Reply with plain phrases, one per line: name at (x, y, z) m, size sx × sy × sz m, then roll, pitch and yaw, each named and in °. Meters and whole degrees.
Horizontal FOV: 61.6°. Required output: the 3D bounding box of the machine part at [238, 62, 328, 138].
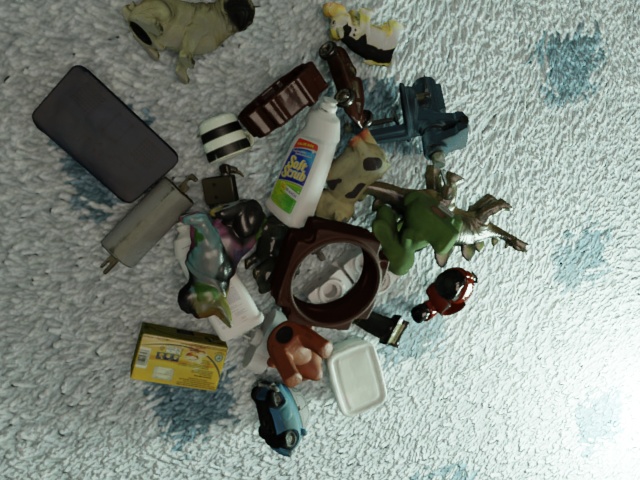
machine part at (-0.070, -0.255, 0.989) m, size 0.179 × 0.179 × 0.056 m, roll -41°, pitch 112°, yaw -7°

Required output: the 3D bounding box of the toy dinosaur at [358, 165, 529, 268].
toy dinosaur at (0.244, -0.057, 1.163) m, size 0.471 × 0.105 × 0.198 m, roll 24°, pitch 97°, yaw -10°

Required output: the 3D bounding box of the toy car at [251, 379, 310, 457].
toy car at (-0.076, 0.366, 1.147) m, size 0.103 × 0.109 × 0.161 m, roll -16°, pitch 94°, yaw -38°

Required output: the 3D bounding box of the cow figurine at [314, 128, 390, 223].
cow figurine at (0.056, -0.109, 1.055) m, size 0.127 × 0.085 × 0.195 m, roll 50°, pitch 122°, yaw 1°

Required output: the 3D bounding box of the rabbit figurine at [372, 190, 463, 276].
rabbit figurine at (0.176, -0.003, 1.075) m, size 0.159 × 0.121 × 0.170 m, roll 35°, pitch 118°, yaw -3°

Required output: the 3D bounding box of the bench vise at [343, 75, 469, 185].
bench vise at (0.168, -0.224, 1.080) m, size 0.241 × 0.128 × 0.223 m, roll -8°, pitch 71°, yaw 8°

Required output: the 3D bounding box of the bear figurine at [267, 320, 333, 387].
bear figurine at (-0.032, 0.246, 1.085) m, size 0.120 × 0.132 × 0.195 m, roll -39°, pitch 140°, yaw -13°

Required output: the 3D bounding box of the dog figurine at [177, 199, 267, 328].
dog figurine at (-0.176, 0.045, 0.987) m, size 0.191 × 0.109 × 0.219 m, roll -16°, pitch 102°, yaw -22°

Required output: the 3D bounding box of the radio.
radio at (-0.377, -0.181, 0.955) m, size 0.131 × 0.073 × 0.229 m, roll -47°, pitch 108°, yaw -4°

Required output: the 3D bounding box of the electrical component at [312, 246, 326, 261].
electrical component at (-0.002, -0.003, 1.134) m, size 0.063 × 0.021 × 0.094 m, roll -33°, pitch 108°, yaw -10°

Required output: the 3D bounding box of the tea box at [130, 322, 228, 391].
tea box at (-0.279, 0.231, 1.065) m, size 0.169 × 0.068 × 0.098 m, roll 17°, pitch 95°, yaw -21°

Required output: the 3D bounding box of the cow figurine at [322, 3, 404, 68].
cow figurine at (0.076, -0.404, 1.063) m, size 0.167 × 0.068 × 0.098 m, roll 11°, pitch 103°, yaw -18°

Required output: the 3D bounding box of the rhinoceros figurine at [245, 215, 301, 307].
rhinoceros figurine at (-0.093, 0.043, 1.092) m, size 0.112 × 0.073 × 0.190 m, roll -10°, pitch 102°, yaw -26°

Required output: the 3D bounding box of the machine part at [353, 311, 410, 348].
machine part at (0.134, 0.191, 1.208) m, size 0.139 × 0.039 × 0.084 m, roll 23°, pitch 101°, yaw -22°

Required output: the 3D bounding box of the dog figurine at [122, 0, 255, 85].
dog figurine at (-0.229, -0.402, 0.958) m, size 0.172 × 0.121 × 0.190 m, roll 43°, pitch 72°, yaw -23°

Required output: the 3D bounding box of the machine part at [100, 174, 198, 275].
machine part at (-0.319, -0.033, 0.998) m, size 0.079 × 0.079 × 0.243 m, roll 44°, pitch 85°, yaw -20°

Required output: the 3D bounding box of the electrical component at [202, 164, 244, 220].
electrical component at (-0.185, -0.097, 1.049) m, size 0.078 × 0.045 × 0.102 m, roll -11°, pitch 102°, yaw 13°

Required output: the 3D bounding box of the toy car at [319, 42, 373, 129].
toy car at (0.053, -0.295, 1.015) m, size 0.053 × 0.202 × 0.089 m, roll -28°, pitch 143°, yaw 19°

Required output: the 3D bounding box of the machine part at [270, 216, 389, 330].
machine part at (0.018, 0.068, 1.034) m, size 0.201 × 0.087 × 0.201 m, roll 12°, pitch 106°, yaw -21°

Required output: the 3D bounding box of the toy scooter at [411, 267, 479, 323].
toy scooter at (0.296, 0.122, 1.207) m, size 0.135 × 0.075 × 0.183 m, roll -4°, pitch 143°, yaw -35°
